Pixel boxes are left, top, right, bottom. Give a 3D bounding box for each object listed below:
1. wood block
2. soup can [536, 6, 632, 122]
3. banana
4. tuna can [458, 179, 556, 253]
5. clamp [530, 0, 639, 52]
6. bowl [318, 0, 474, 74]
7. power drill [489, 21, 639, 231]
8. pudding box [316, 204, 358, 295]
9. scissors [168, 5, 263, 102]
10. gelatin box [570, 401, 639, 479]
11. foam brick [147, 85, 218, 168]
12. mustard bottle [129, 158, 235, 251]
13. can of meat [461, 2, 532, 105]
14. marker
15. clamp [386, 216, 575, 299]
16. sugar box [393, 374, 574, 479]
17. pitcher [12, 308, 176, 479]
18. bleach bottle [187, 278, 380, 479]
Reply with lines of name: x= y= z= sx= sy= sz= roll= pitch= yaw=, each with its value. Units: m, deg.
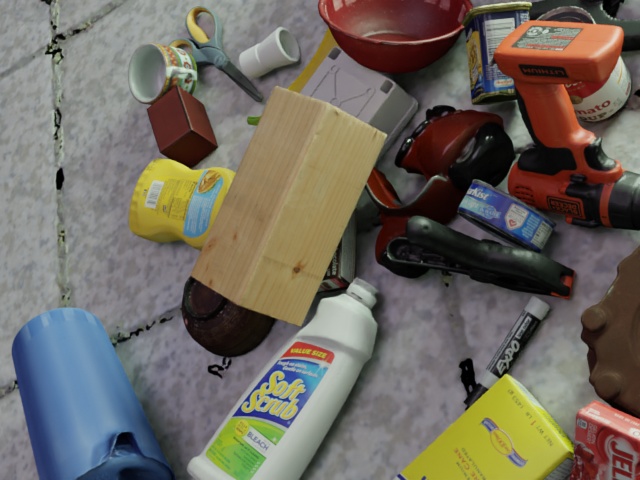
wood block: x=-0.031 y=-0.033 z=1.043 sx=0.090 sy=0.090 sz=0.206 roll=26 pitch=92 yaw=48
soup can: x=0.236 y=-0.158 z=0.971 sx=0.069 sy=0.102 sz=0.068 roll=-15 pitch=62 yaw=30
banana: x=-0.006 y=-0.195 z=1.200 sx=0.198 sy=0.037 sz=0.070 roll=-50 pitch=59 yaw=5
tuna can: x=0.169 y=-0.020 z=0.970 sx=0.086 sy=0.086 sz=0.034 roll=30 pitch=91 yaw=40
clamp: x=0.262 y=-0.230 z=1.027 sx=0.165 sy=0.036 sz=0.210 roll=-48 pitch=47 yaw=10
bowl: x=0.078 y=-0.219 z=1.112 sx=0.162 sy=0.055 sz=0.162 roll=1 pitch=39 yaw=-1
power drill: x=0.228 y=-0.089 z=0.899 sx=0.185 sy=0.187 sz=0.057 roll=13 pitch=47 yaw=39
pudding box: x=-0.007 y=0.001 z=1.115 sx=0.090 sy=0.039 sz=0.113 roll=-13 pitch=63 yaw=30
scissors: x=-0.137 y=-0.211 z=1.317 sx=0.096 sy=0.016 sz=0.202 roll=-38 pitch=53 yaw=18
gelatin box: x=0.236 y=0.180 z=0.839 sx=0.073 sy=0.030 sz=0.089 roll=23 pitch=125 yaw=39
foam brick: x=-0.165 y=-0.134 z=1.279 sx=0.051 sy=0.053 sz=0.078 roll=-35 pitch=53 yaw=18
mustard bottle: x=-0.129 y=-0.036 z=1.206 sx=0.192 sy=0.058 sz=0.096 roll=10 pitch=77 yaw=38
can of meat: x=0.170 y=-0.175 z=1.015 sx=0.057 sy=0.102 sz=0.084 roll=-5 pitch=92 yaw=1
marker: x=0.167 y=0.105 z=0.959 sx=0.020 sy=0.020 sz=0.121 roll=33 pitch=91 yaw=40
clamp: x=0.142 y=0.016 z=0.940 sx=0.171 sy=0.120 sz=0.039 roll=11 pitch=84 yaw=6
sugar box: x=0.131 y=0.210 z=0.921 sx=0.176 sy=0.048 sz=0.093 roll=-45 pitch=52 yaw=9
pitcher: x=-0.260 y=0.199 z=1.162 sx=0.149 sy=0.145 sz=0.243 roll=-35 pitch=49 yaw=3
bleach bottle: x=-0.024 y=0.147 z=1.050 sx=0.103 sy=0.068 sz=0.251 roll=29 pitch=86 yaw=40
